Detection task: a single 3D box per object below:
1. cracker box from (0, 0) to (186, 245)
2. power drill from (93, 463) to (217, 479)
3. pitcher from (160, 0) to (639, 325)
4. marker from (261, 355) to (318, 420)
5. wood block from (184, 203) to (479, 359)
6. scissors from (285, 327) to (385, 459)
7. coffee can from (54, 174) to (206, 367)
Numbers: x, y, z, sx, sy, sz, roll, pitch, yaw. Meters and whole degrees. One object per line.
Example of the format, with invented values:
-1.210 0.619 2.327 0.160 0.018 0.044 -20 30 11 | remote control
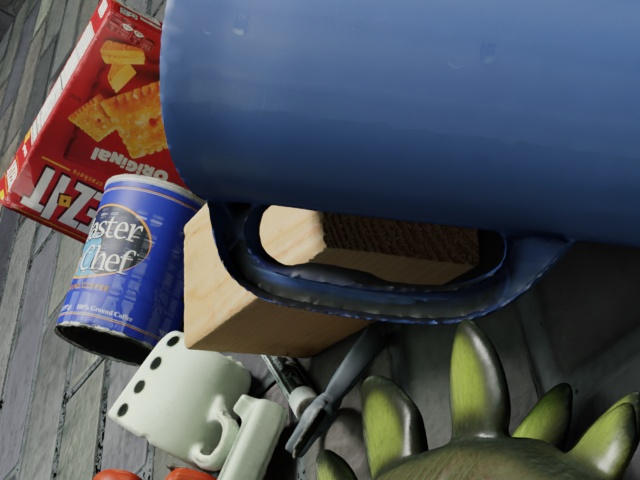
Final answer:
-0.177 -0.095 1.000 0.214 0.164 0.072 -57 24 13 | cracker box
-0.135 0.239 0.738 0.188 0.057 0.184 -29 42 50 | power drill
0.066 -0.053 0.437 0.149 0.243 0.145 81 -154 -47 | pitcher
-0.025 0.085 0.719 0.020 0.020 0.121 -60 26 9 | marker
-0.004 0.000 0.622 0.206 0.090 0.090 143 129 -58 | wood block
0.010 0.079 0.566 0.096 0.016 0.202 -54 -5 -13 | scissors
-0.157 0.028 0.920 0.103 0.102 0.140 -18 51 56 | coffee can
